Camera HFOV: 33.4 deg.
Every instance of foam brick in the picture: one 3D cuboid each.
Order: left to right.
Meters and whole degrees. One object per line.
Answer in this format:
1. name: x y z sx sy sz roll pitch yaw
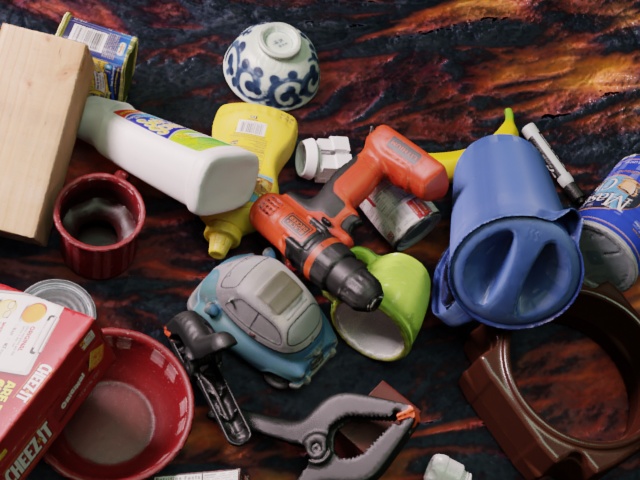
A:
1. foam brick: 0.055 0.193 1.086 0.053 0.051 0.078 40 60 12

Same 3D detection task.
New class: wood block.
1. wood block: -0.306 -0.106 1.108 0.090 0.091 0.206 14 83 -4

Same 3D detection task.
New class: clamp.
1. clamp: -0.113 0.111 1.046 0.039 0.120 0.172 -13 33 -27
2. clamp: -0.007 0.198 1.036 0.210 0.036 0.165 -30 65 5

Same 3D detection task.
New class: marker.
1. marker: 0.290 -0.093 1.319 0.020 0.020 0.121 -22 68 -23

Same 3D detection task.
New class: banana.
1. banana: 0.171 -0.101 1.290 0.197 0.037 0.070 -22 52 -24

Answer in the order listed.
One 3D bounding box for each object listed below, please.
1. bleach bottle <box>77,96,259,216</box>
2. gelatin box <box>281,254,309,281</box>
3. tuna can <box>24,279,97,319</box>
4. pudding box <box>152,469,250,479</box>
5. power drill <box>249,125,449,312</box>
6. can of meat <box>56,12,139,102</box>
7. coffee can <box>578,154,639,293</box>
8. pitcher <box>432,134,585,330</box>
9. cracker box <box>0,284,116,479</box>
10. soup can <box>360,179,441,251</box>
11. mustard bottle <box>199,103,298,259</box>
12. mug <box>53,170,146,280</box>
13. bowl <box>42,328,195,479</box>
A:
1. bleach bottle: -0.190 -0.103 1.153 0.251 0.068 0.102 25 21 29
2. gelatin box: -0.008 0.001 1.194 0.073 0.030 0.089 -1 61 -12
3. tuna can: -0.269 0.084 1.086 0.086 0.034 0.086 5 60 -10
4. pudding box: -0.113 0.274 0.995 0.090 0.039 0.113 -7 58 12
5. power drill: 0.045 -0.027 1.120 0.187 0.057 0.185 -38 59 -20
6. can of meat: -0.256 -0.200 1.212 0.084 0.102 0.057 18 58 -5
7. coffee can: 0.355 -0.020 1.243 0.103 0.103 0.140 40 60 11
8. pitcher: 0.194 -0.015 1.154 0.149 0.145 0.242 -1 28 6
9. cracker box: -0.322 0.123 0.985 0.214 0.072 0.164 16 55 28
10. soup can: 0.082 -0.046 1.218 0.068 0.069 0.102 -30 72 -26
11. mustard bottle: -0.090 -0.063 1.194 0.096 0.058 0.191 11 59 5
12. mug: -0.229 -0.020 1.126 0.093 0.082 0.117 18 59 -2
13. bowl: -0.204 0.169 1.039 0.162 0.055 0.162 5 60 -9
